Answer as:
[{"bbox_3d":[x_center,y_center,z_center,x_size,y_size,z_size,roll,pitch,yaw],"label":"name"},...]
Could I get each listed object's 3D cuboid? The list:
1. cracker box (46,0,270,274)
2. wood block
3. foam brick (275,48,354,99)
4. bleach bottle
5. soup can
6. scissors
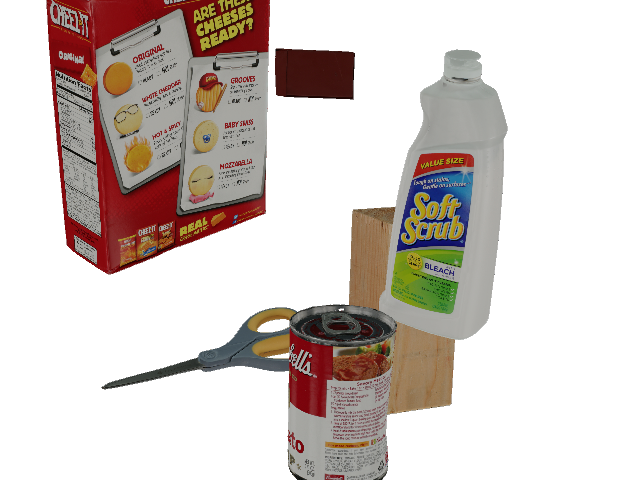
[{"bbox_3d":[-0.120,-0.102,0.820,0.163,0.214,0.072,-23,36,-40],"label":"cracker box"},{"bbox_3d":[0.088,0.072,1.160,0.090,0.206,0.091,-4,14,-26],"label":"wood block"},{"bbox_3d":[-0.007,-0.180,1.157,0.078,0.051,0.053,0,11,-15],"label":"foam brick"},{"bbox_3d":[0.107,-0.042,0.925,0.103,0.251,0.068,18,32,30],"label":"bleach bottle"},{"bbox_3d":[0.013,0.100,0.685,0.068,0.102,0.068,1,16,-1],"label":"soup can"},{"bbox_3d":[-0.093,0.096,0.961,0.201,0.016,0.096,-5,29,-5],"label":"scissors"}]
